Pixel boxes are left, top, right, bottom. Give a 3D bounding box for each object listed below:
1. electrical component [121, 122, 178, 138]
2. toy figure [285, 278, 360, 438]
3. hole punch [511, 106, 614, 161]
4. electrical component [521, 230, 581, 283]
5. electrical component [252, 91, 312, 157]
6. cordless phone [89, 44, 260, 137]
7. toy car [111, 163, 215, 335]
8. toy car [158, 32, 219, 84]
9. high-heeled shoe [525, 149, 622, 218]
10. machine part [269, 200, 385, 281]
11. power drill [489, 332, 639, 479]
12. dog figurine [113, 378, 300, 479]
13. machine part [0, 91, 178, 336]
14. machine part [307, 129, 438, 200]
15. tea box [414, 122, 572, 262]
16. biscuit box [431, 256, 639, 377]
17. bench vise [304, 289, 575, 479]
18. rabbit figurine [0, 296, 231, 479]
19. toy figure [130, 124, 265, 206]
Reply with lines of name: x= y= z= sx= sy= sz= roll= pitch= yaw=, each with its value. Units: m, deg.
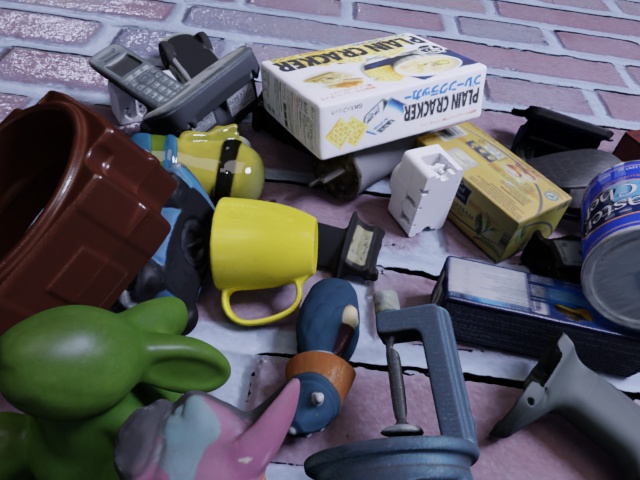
electrical component: x=-0.206 y=-0.114 z=0.661 sx=0.094 sy=0.021 sz=0.063 roll=39 pitch=52 yaw=25
toy figure: x=0.003 y=0.099 z=0.456 sx=0.058 sy=0.064 sz=0.154 roll=19 pitch=43 yaw=-5
hole punch: x=0.319 y=-0.124 z=0.729 sx=0.142 sy=0.092 sz=0.116 roll=20 pitch=19 yaw=15
electrical component: x=0.291 y=0.029 z=0.585 sx=0.119 sy=0.047 sz=0.075 roll=1 pitch=46 yaw=-9
electrical component: x=-0.008 y=-0.171 z=0.726 sx=0.134 sy=0.058 sz=0.115 roll=27 pitch=49 yaw=16
cordless phone: x=-0.179 y=-0.204 z=0.660 sx=0.184 sy=0.088 sz=0.146 roll=36 pitch=67 yaw=19
toy car: x=-0.159 y=0.014 z=0.497 sx=0.103 sy=0.109 sz=0.162 roll=-4 pitch=54 yaw=20
toy car: x=-0.165 y=-0.234 z=0.763 sx=0.073 sy=0.056 sz=0.202 roll=-25 pitch=57 yaw=-23
high-heeled shoe: x=0.348 y=-0.027 z=0.655 sx=0.249 sy=0.145 sz=0.086 roll=13 pitch=47 yaw=42
machine part: x=-0.001 y=-0.002 z=0.575 sx=0.139 sy=0.039 sz=0.084 roll=14 pitch=53 yaw=1
power drill: x=0.242 y=0.178 z=0.408 sx=0.207 sy=0.085 sz=0.232 roll=30 pitch=49 yaw=25
dog figurine: x=-0.047 y=0.188 z=0.284 sx=0.192 sy=0.108 sz=0.219 roll=27 pitch=63 yaw=2
machine part: x=-0.231 y=-0.014 z=0.434 sx=0.202 sy=0.087 sz=0.201 roll=31 pitch=80 yaw=42
machine part: x=0.072 y=-0.118 z=0.675 sx=0.079 sy=0.079 sz=0.243 roll=35 pitch=50 yaw=23
tea box: x=0.196 y=-0.063 z=0.646 sx=0.098 sy=0.068 sz=0.170 roll=-20 pitch=53 yaw=-26
biscuit box: x=0.212 y=0.074 z=0.516 sx=0.203 sy=0.062 sz=0.059 roll=13 pitch=44 yaw=2
bench vise: x=0.084 y=0.139 z=0.367 sx=0.224 sy=0.128 sz=0.241 roll=-15 pitch=55 yaw=16
rabbit figurine: x=-0.139 y=0.105 z=0.349 sx=0.159 sy=0.170 sz=0.121 roll=-27 pitch=56 yaw=-30
toy figure: x=-0.151 y=-0.073 z=0.590 sx=0.180 sy=0.082 sz=0.089 roll=0 pitch=65 yaw=-20
